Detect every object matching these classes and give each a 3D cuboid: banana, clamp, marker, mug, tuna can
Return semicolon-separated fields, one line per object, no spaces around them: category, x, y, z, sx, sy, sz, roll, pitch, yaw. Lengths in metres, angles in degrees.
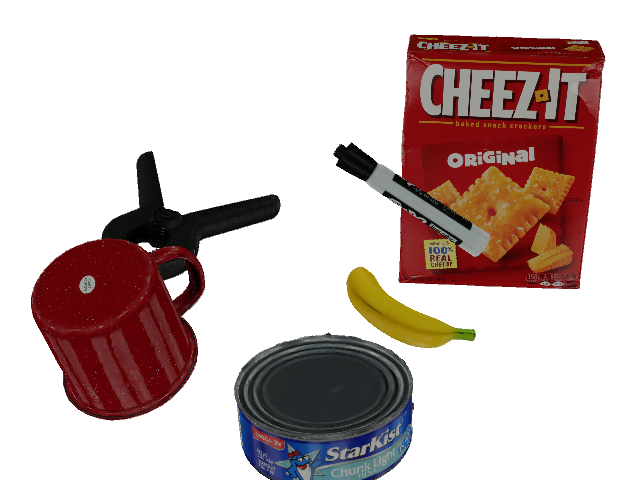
banana;0.076;0.074;1.145;0.069;0.037;0.198;4;18;-38
clamp;-0.160;-0.018;1.057;0.165;0.036;0.209;24;40;21
marker;0.061;-0.029;0.724;0.121;0.020;0.020;33;-5;-7
mug;-0.124;0.047;0.685;0.117;0.081;0.093;-35;48;-19
tuna can;0.002;0.082;0.517;0.086;0.034;0.086;-3;26;1

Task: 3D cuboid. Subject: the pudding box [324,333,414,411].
pudding box;0.006;0.131;0.871;0.089;0.039;0.114;-22;44;-33

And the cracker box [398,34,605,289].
cracker box;0.153;-0.065;0.933;0.164;0.214;0.072;3;24;6
